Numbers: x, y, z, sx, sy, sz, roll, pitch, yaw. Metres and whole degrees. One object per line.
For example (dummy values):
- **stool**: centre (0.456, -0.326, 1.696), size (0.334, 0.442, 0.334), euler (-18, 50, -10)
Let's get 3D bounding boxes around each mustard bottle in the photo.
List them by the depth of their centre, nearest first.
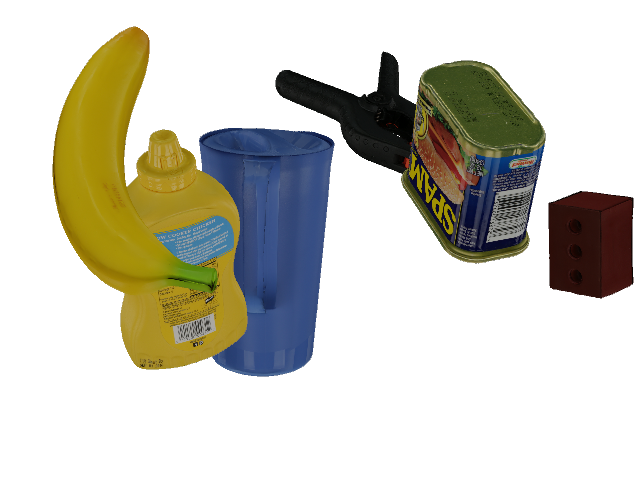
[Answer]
- **mustard bottle**: centre (-0.106, 0.005, 0.779), size (0.096, 0.192, 0.058), euler (-16, 41, -19)

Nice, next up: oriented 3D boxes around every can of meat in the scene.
- **can of meat**: centre (0.094, -0.051, 0.662), size (0.057, 0.084, 0.102), euler (-10, 42, -16)

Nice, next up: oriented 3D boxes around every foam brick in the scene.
- **foam brick**: centre (0.227, 0.003, 0.894), size (0.051, 0.078, 0.053), euler (-20, 22, -41)

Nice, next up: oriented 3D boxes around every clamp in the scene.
- **clamp**: centre (0.035, -0.110, 0.919), size (0.120, 0.039, 0.171), euler (-13, 40, -12)

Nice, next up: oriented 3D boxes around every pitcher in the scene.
- **pitcher**: centre (-0.058, 0.013, 1.076), size (0.148, 0.243, 0.145), euler (-14, 23, -42)

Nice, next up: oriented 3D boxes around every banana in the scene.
- **banana**: centre (-0.109, -0.040, 0.571), size (0.069, 0.198, 0.037), euler (-9, -37, -15)
